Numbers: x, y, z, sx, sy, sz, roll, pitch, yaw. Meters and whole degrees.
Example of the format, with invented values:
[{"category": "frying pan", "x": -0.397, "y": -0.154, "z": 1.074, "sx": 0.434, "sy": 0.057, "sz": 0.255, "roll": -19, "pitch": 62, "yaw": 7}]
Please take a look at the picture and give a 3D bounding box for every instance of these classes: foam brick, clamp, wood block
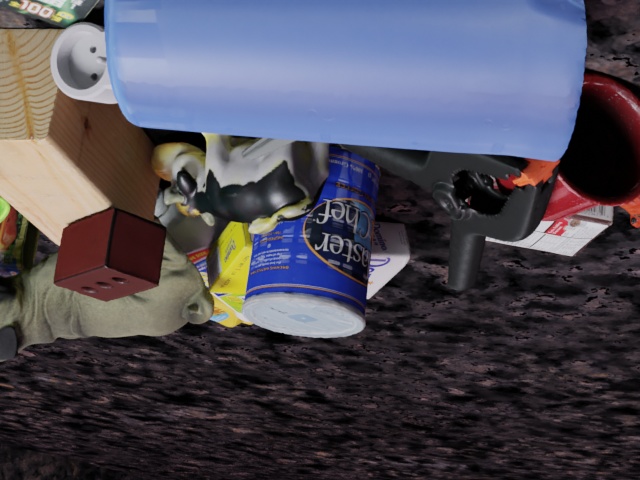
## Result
[{"category": "foam brick", "x": -0.168, "y": 0.013, "z": 0.851, "sx": 0.052, "sy": 0.051, "sz": 0.078, "roll": 22, "pitch": 153, "yaw": -38}, {"category": "clamp", "x": 0.094, "y": -0.042, "z": 0.766, "sx": 0.164, "sy": 0.036, "sz": 0.210, "roll": 48, "pitch": 160, "yaw": -3}, {"category": "wood block", "x": -0.203, "y": -0.073, "z": 0.840, "sx": 0.090, "sy": 0.091, "sz": 0.206, "roll": 1, "pitch": 159, "yaw": 12}]

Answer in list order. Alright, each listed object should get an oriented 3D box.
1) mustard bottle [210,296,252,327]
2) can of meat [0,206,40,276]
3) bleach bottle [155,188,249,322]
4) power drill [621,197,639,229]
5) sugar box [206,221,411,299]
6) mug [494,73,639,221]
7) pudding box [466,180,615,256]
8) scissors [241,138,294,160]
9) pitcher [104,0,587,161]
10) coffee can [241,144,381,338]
[{"category": "mustard bottle", "x": -0.141, "y": 0.060, "z": 1.222, "sx": 0.191, "sy": 0.058, "sz": 0.096, "roll": 17, "pitch": 163, "yaw": -25}, {"category": "can of meat", "x": -0.313, "y": -0.017, "z": 1.015, "sx": 0.084, "sy": 0.102, "sz": 0.057, "roll": 5, "pitch": 161, "yaw": -1}, {"category": "bleach bottle", "x": -0.106, "y": 0.011, "z": 1.077, "sx": 0.103, "sy": 0.068, "sz": 0.250, "roll": -5, "pitch": 154, "yaw": 31}, {"category": "power drill", "x": 0.325, "y": -0.038, "z": 0.798, "sx": 0.184, "sy": 0.057, "sz": 0.188, "roll": 23, "pitch": 155, "yaw": -35}, {"category": "sugar box", "x": -0.011, "y": 0.017, "z": 1.009, "sx": 0.176, "sy": 0.048, "sz": 0.093, "roll": 6, "pitch": 148, "yaw": -26}, {"category": "mug", "x": 0.184, "y": -0.064, "z": 0.754, "sx": 0.117, "sy": 0.093, "sz": 0.082, "roll": -25, "pitch": 178, "yaw": -24}, {"category": "pudding box", "x": 0.183, "y": -0.024, "z": 0.915, "sx": 0.113, "sy": 0.039, "sz": 0.090, "roll": 11, "pitch": 161, "yaw": -5}, {"category": "scissors", "x": 0.029, "y": -0.082, "z": 0.742, "sx": 0.096, "sy": 0.016, "sz": 0.202, "roll": 41, "pitch": 135, "yaw": -7}, {"category": "pitcher", "x": 0.015, "y": -0.107, "z": 0.582, "sx": 0.243, "sy": 0.149, "sz": 0.145, "roll": 2, "pitch": -158, "yaw": 3}, {"category": "coffee can", "x": -0.006, "y": 0.001, "z": 0.898, "sx": 0.103, "sy": 0.140, "sz": 0.103, "roll": 6, "pitch": 160, "yaw": 2}]
